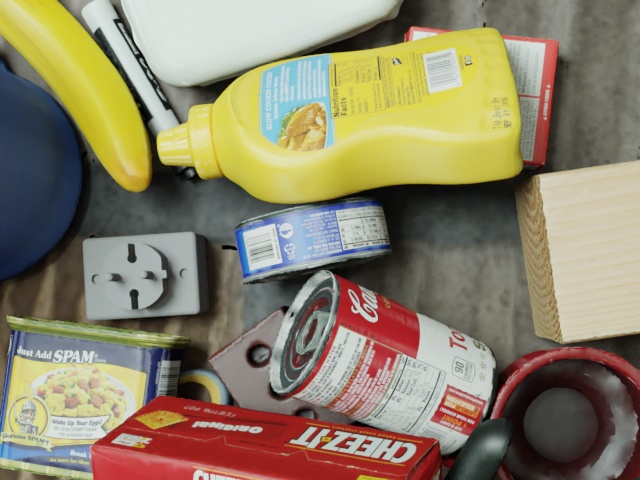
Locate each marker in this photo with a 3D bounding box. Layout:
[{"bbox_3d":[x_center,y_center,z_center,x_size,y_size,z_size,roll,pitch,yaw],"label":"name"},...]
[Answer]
[{"bbox_3d":[-0.105,-0.089,0.640,0.020,0.020,0.121,-30,87,1],"label":"marker"}]

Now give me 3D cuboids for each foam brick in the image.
[{"bbox_3d":[-0.020,0.083,0.613,0.053,0.051,0.078,-36,86,1],"label":"foam brick"}]

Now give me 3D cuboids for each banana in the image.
[{"bbox_3d":[-0.157,-0.105,0.620,0.198,0.069,0.037,45,123,3],"label":"banana"}]

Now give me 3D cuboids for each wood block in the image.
[{"bbox_3d":[0.220,-0.004,0.584,0.206,0.090,0.091,-9,88,2],"label":"wood block"}]

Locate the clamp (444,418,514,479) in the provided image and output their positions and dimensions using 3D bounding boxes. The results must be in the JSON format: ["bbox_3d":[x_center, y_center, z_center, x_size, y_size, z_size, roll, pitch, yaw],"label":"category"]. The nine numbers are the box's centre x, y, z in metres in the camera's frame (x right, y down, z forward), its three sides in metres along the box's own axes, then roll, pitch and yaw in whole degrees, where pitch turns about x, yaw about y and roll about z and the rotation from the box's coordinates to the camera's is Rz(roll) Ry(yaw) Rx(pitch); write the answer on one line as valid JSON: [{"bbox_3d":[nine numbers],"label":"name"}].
[{"bbox_3d":[0.068,0.197,0.573,0.210,0.036,0.164,-37,101,30],"label":"clamp"}]

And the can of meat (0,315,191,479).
[{"bbox_3d":[-0.130,0.090,0.605,0.102,0.057,0.084,6,85,12],"label":"can of meat"}]

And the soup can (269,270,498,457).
[{"bbox_3d":[0.033,0.067,0.562,0.102,0.069,0.068,25,89,-17],"label":"soup can"}]

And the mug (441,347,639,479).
[{"bbox_3d":[0.124,0.106,0.589,0.117,0.081,0.093,-18,87,2],"label":"mug"}]

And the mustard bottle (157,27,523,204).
[{"bbox_3d":[0.007,-0.062,0.572,0.191,0.058,0.096,-7,47,6],"label":"mustard bottle"}]

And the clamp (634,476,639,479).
[{"bbox_3d":[0.213,0.139,0.562,0.039,0.171,0.120,11,75,42],"label":"clamp"}]

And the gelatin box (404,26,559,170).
[{"bbox_3d":[0.090,-0.082,0.623,0.089,0.030,0.073,6,88,5],"label":"gelatin box"}]

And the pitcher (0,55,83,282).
[{"bbox_3d":[-0.220,-0.041,0.531,0.145,0.242,0.149,-42,80,1],"label":"pitcher"}]

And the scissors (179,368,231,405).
[{"bbox_3d":[-0.124,0.139,0.635,0.202,0.016,0.096,-15,85,2],"label":"scissors"}]

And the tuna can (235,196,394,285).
[{"bbox_3d":[-0.004,0.001,0.598,0.086,0.086,0.034,-11,86,2],"label":"tuna can"}]

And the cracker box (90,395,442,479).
[{"bbox_3d":[-0.020,0.196,0.546,0.164,0.072,0.214,5,110,24],"label":"cracker box"}]
